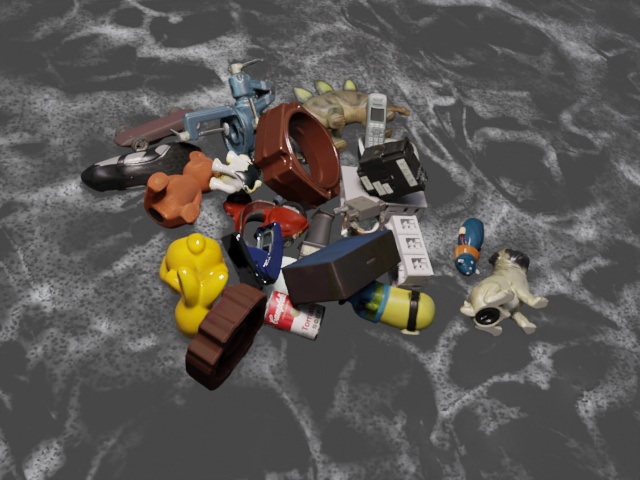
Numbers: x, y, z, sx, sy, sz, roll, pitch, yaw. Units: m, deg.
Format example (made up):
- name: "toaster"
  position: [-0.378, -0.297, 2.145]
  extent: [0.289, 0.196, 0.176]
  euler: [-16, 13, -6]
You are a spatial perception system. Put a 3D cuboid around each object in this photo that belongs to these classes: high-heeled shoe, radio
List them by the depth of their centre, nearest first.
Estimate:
- name: "radio"
  position: [0.042, 0.047, 0.990]
  extent: [0.229, 0.131, 0.073]
  euler: [-23, 99, -54]
- name: "high-heeled shoe"
  position: [-0.380, -0.158, 1.151]
  extent: [0.145, 0.086, 0.249]
  euler: [5, 22, 30]

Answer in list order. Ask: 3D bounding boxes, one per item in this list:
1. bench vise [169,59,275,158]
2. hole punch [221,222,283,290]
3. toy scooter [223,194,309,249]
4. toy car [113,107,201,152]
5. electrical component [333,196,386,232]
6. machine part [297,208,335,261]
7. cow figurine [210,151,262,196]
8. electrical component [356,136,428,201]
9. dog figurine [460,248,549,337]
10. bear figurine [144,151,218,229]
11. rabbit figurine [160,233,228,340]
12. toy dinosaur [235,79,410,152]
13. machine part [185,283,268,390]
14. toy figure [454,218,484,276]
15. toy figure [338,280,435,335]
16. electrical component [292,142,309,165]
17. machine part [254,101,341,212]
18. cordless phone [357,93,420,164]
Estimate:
- name: "bench vise"
  position: [-0.204, -0.272, 1.184]
  extent: [0.240, 0.223, 0.129]
  euler: [-21, 25, -31]
- name: "hole punch"
  position: [-0.112, 0.028, 0.989]
  extent: [0.092, 0.142, 0.115]
  euler: [-24, 96, -27]
- name: "toy scooter"
  position: [-0.120, -0.027, 1.092]
  extent: [0.184, 0.075, 0.135]
  euler: [16, 49, 3]
- name: "toy car"
  position: [-0.365, -0.246, 1.214]
  extent: [0.089, 0.053, 0.202]
  euler: [33, 51, 32]
- name: "electrical component"
  position: [0.088, -0.055, 1.120]
  extent: [0.102, 0.045, 0.078]
  euler: [-24, 32, -32]
- name: "machine part"
  position: [-0.002, -0.003, 1.129]
  extent: [0.084, 0.039, 0.139]
  euler: [8, 52, 1]
- name: "cow figurine"
  position: [-0.157, -0.138, 1.115]
  extent: [0.098, 0.068, 0.167]
  euler: [18, 23, 6]
- name: "electrical component"
  position: [0.146, -0.147, 1.138]
  extent: [0.134, 0.114, 0.058]
  euler: [-10, 37, 34]
- name: "dog figurine"
  position: [0.364, 0.093, 1.123]
  extent: [0.172, 0.121, 0.191]
  euler: [10, 37, -11]
- name: "bear figurine"
  position: [-0.260, -0.111, 1.093]
  extent: [0.120, 0.132, 0.196]
  euler: [48, 56, -9]
- name: "rabbit figurine"
  position: [-0.212, 0.085, 0.946]
  extent: [0.122, 0.162, 0.173]
  euler: [9, 67, -24]
- name: "toy dinosaur"
  position: [0.021, -0.316, 1.347]
  extent: [0.471, 0.105, 0.199]
  euler: [-10, 47, -25]
- name: "machine part"
  position: [-0.152, 0.156, 0.879]
  extent: [0.056, 0.179, 0.179]
  euler: [27, 51, 12]
- name: "toy figure"
  position: [0.329, 0.020, 1.185]
  extent: [0.064, 0.057, 0.154]
  euler: [19, 55, 8]
- name: "toy figure"
  position: [0.130, 0.124, 1.028]
  extent: [0.180, 0.089, 0.082]
  euler: [22, 56, 0]
- name: "electrical component"
  position: [-0.042, -0.207, 1.288]
  extent: [0.094, 0.021, 0.063]
  euler: [-3, 54, -18]
- name: "machine part"
  position: [-0.042, -0.180, 1.155]
  extent: [0.201, 0.087, 0.201]
  euler: [33, 46, -39]
- name: "cordless phone"
  position: [0.164, -0.250, 1.274]
  extent: [0.147, 0.089, 0.184]
  euler: [3, 94, -12]
